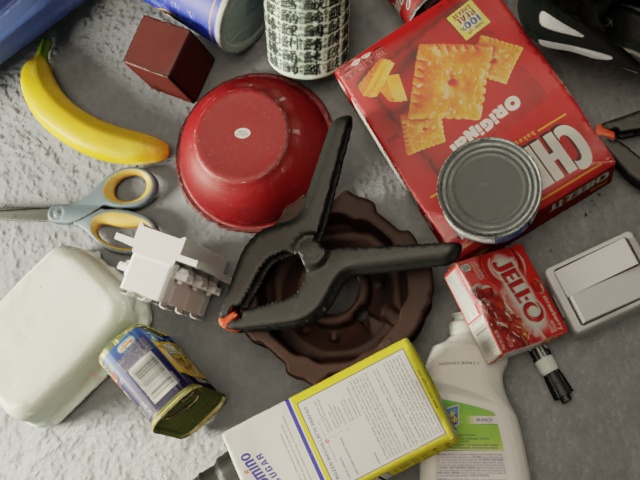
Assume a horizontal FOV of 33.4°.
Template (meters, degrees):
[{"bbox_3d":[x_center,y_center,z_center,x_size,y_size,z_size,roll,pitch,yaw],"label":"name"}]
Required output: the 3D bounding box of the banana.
[{"bbox_3d":[-0.236,-0.125,1.058,0.198,0.037,0.069,41,91,17],"label":"banana"}]

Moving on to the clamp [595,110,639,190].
[{"bbox_3d":[0.323,-0.062,0.927,0.172,0.039,0.120,7,74,16],"label":"clamp"}]

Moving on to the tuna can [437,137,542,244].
[{"bbox_3d":[0.141,-0.040,0.889,0.086,0.033,0.086,-2,79,10],"label":"tuna can"}]

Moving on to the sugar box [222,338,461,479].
[{"bbox_3d":[0.017,0.163,0.881,0.176,0.048,0.093,-28,68,7],"label":"sugar box"}]

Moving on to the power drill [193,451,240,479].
[{"bbox_3d":[-0.014,0.248,0.917,0.184,0.057,0.188,-33,73,3],"label":"power drill"}]

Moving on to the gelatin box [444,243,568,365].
[{"bbox_3d":[0.158,0.053,0.907,0.073,0.030,0.089,-15,69,-27],"label":"gelatin box"}]

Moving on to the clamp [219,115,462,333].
[{"bbox_3d":[-0.006,0.001,0.923,0.210,0.036,0.165,-33,71,4],"label":"clamp"}]

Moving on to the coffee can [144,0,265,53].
[{"bbox_3d":[-0.118,-0.258,1.029,0.140,0.102,0.103,33,86,17],"label":"coffee can"}]

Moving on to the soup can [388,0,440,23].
[{"bbox_3d":[0.085,-0.254,1.004,0.068,0.068,0.102,-34,73,3],"label":"soup can"}]

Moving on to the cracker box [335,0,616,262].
[{"bbox_3d":[0.136,-0.105,0.958,0.164,0.072,0.214,-32,74,4],"label":"cracker box"}]

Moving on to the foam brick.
[{"bbox_3d":[-0.145,-0.174,1.029,0.053,0.078,0.051,22,84,15],"label":"foam brick"}]

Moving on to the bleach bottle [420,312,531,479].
[{"bbox_3d":[0.135,0.186,0.899,0.102,0.068,0.251,-2,75,9],"label":"bleach bottle"}]

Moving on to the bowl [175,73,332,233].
[{"bbox_3d":[-0.067,-0.091,1.006,0.162,0.055,0.162,-2,77,11],"label":"bowl"}]

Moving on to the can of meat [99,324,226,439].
[{"bbox_3d":[-0.140,0.125,0.950,0.057,0.102,0.084,-44,71,-1],"label":"can of meat"}]

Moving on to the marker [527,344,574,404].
[{"bbox_3d":[0.186,0.087,0.932,0.020,0.020,0.121,-29,73,4],"label":"marker"}]

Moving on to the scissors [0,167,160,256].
[{"bbox_3d":[-0.243,-0.041,1.052,0.202,0.016,0.096,17,80,15],"label":"scissors"}]

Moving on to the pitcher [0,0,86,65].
[{"bbox_3d":[-0.349,-0.221,1.053,0.243,0.149,0.145,-39,84,5],"label":"pitcher"}]
